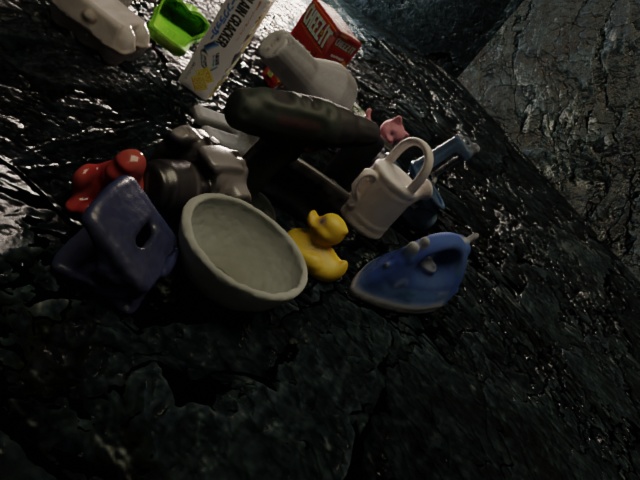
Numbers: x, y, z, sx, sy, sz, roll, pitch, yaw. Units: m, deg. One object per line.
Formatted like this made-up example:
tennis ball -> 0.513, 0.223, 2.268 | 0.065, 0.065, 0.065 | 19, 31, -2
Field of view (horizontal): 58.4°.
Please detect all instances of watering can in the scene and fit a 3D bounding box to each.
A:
watering can -> 0.135, -0.102, 1.044 | 0.100, 0.194, 0.173 | 50, 28, 17

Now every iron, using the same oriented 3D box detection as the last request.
iron -> 0.164, 0.037, 0.931 | 0.259, 0.141, 0.118 | 0, 47, -53

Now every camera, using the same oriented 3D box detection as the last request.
camera -> -0.169, -0.085, 0.723 | 0.143, 0.100, 0.137 | 51, 28, 20

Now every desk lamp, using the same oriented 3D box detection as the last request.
desk lamp -> -0.068, -0.230, 0.949 | 0.204, 0.213, 0.117 | 13, 37, -43

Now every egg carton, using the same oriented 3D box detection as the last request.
egg carton -> -0.352, -0.350, 0.920 | 0.150, 0.069, 0.107 | 37, 27, -7

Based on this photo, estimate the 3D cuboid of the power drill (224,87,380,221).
power drill -> -0.051, -0.118, 0.809 | 0.230, 0.208, 0.075 | 15, 36, -41

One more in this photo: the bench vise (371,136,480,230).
bench vise -> 0.205, -0.135, 1.157 | 0.208, 0.219, 0.121 | 20, 33, -36

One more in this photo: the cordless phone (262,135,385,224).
cordless phone -> 0.004, -0.128, 0.922 | 0.148, 0.185, 0.094 | 32, 28, -17

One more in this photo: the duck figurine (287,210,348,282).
duck figurine -> 0.008, 0.003, 0.839 | 0.104, 0.086, 0.078 | 45, 27, 8

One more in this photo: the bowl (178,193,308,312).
bowl -> -0.101, 0.027, 0.673 | 0.168, 0.074, 0.167 | 31, 28, -18

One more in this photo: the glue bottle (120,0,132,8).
glue bottle -> -0.342, -0.474, 1.006 | 0.037, 0.173, 0.078 | 2, 46, -52

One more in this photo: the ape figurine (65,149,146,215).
ape figurine -> -0.223, -0.063, 0.629 | 0.078, 0.092, 0.076 | 44, 27, 8

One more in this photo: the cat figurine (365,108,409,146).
cat figurine -> 0.151, -0.268, 1.403 | 0.128, 0.117, 0.067 | 37, 27, -8

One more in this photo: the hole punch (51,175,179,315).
hole punch -> -0.191, 0.001, 0.575 | 0.101, 0.091, 0.108 | 34, 27, -13
